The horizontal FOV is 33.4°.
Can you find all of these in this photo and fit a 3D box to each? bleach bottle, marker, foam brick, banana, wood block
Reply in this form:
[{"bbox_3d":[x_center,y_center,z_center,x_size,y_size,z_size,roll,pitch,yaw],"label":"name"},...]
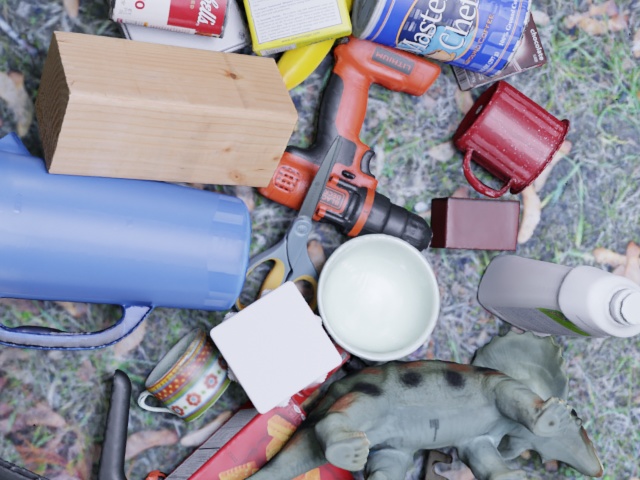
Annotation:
[{"bbox_3d":[0.238,0.058,0.994,0.102,0.251,0.068,25,85,-12],"label":"bleach bottle"},{"bbox_3d":[0.072,0.152,1.075,0.121,0.020,0.020,36,83,-11],"label":"marker"},{"bbox_3d":[0.155,-0.016,1.076,0.078,0.053,0.051,2,90,-12],"label":"foam brick"},{"bbox_3d":[0.003,-0.226,1.034,0.037,0.069,0.198,24,90,24],"label":"banana"},{"bbox_3d":[-0.137,-0.113,0.947,0.205,0.090,0.091,2,45,-28],"label":"wood block"}]

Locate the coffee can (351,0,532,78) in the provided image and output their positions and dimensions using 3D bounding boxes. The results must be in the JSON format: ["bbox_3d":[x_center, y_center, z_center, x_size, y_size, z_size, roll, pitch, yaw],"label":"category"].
[{"bbox_3d":[0.112,-0.220,0.996,0.140,0.103,0.103,14,87,-14],"label":"coffee can"}]

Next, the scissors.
[{"bbox_3d":[-0.007,0.001,1.020,0.096,0.016,0.202,31,108,-24],"label":"scissors"}]

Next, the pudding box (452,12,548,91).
[{"bbox_3d":[0.169,-0.218,1.084,0.090,0.039,0.113,-20,95,-13],"label":"pudding box"}]

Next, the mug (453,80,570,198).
[{"bbox_3d":[0.182,-0.096,1.061,0.081,0.093,0.117,35,72,-6],"label":"mug"}]

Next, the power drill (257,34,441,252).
[{"bbox_3d":[0.051,-0.095,1.048,0.184,0.057,0.187,22,86,-12],"label":"power drill"}]

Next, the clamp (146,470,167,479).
[{"bbox_3d":[-0.118,0.300,1.022,0.120,0.039,0.171,-14,94,-11],"label":"clamp"}]

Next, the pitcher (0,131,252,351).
[{"bbox_3d":[-0.191,0.009,0.961,0.242,0.145,0.149,8,125,-16],"label":"pitcher"}]

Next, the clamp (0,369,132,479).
[{"bbox_3d":[-0.202,0.235,0.988,0.164,0.036,0.210,-35,90,-2],"label":"clamp"}]

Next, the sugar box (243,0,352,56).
[{"bbox_3d":[-0.035,-0.265,0.972,0.093,0.048,0.176,-13,91,2],"label":"sugar box"}]

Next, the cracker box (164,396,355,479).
[{"bbox_3d":[-0.066,0.266,0.985,0.213,0.072,0.164,-41,100,-32],"label":"cracker box"}]

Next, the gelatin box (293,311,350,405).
[{"bbox_3d":[-0.024,0.107,1.034,0.073,0.030,0.089,-43,118,-8],"label":"gelatin box"}]

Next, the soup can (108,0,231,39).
[{"bbox_3d":[-0.132,-0.219,0.941,0.102,0.068,0.068,7,89,-12],"label":"soup can"}]
